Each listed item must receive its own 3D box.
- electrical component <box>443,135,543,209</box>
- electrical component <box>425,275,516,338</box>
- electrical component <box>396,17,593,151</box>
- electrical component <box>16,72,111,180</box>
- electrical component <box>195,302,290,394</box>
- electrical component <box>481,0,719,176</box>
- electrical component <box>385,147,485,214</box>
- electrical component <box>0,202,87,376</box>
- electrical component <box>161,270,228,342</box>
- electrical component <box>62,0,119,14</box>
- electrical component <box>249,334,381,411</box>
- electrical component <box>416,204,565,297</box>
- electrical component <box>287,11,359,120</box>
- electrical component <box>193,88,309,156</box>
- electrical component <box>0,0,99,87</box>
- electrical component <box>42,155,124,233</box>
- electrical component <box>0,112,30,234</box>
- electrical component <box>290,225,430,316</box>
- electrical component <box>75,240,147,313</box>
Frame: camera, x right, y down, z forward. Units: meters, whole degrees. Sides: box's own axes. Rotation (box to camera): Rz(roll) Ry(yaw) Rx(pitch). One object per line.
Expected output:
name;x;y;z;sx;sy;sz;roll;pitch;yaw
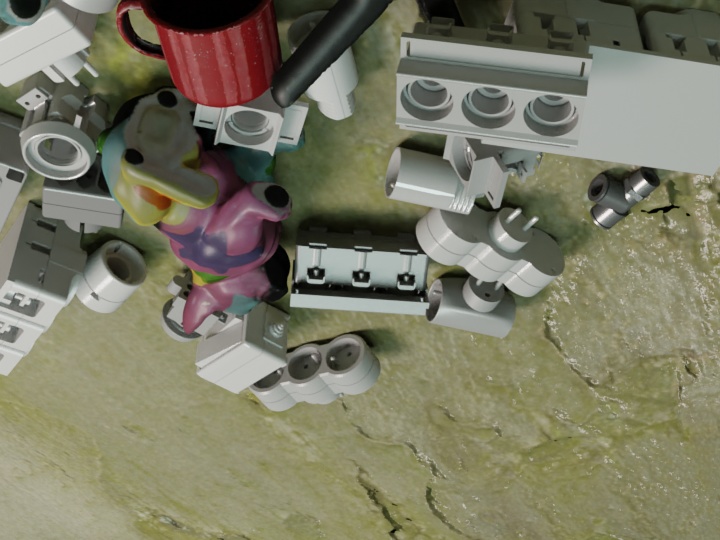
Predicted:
electrical component;0.106;-0.094;0.852;0.064;0.081;0.042;-15;145;-17
electrical component;0.112;0.026;1.024;0.077;0.044;0.079;12;141;-15
electrical component;0.089;-0.126;0.718;0.121;0.063;0.078;8;141;8
electrical component;-0.234;-0.109;0.846;0.058;0.057;0.078;-24;136;28
electrical component;-0.115;0.070;1.070;0.061;0.061;0.096;31;133;-33
electrical component;0.192;-0.139;0.798;0.186;0.060;0.105;7;142;-8
electrical component;0.066;-0.073;0.898;0.081;0.043;0.043;11;141;-13
electrical component;-0.311;0.022;0.988;0.062;0.089;0.150;23;137;-26
electrical component;-0.163;0.038;1.041;0.066;0.048;0.055;29;132;-15
electrical component;-0.179;-0.209;0.721;0.055;0.055;0.047;23;133;-26
electrical component;-0.042;0.117;1.137;0.138;0.052;0.073;-15;139;19
electrical component;0.126;-0.030;0.946;0.138;0.052;0.074;21;138;-24
electrical component;-0.024;-0.148;0.804;0.043;0.043;0.081;-6;142;9
electrical component;-0.082;-0.127;0.815;0.081;0.063;0.042;10;142;-12
electrical component;-0.223;-0.163;0.784;0.083;0.047;0.075;-19;138;23
electrical component;-0.234;-0.058;0.919;0.066;0.047;0.076;9;141;-10
electrical component;-0.332;-0.085;0.878;0.109;0.056;0.108;19;138;-22
electrical component;0.000;0.000;0.971;0.121;0.078;0.063;4;113;-4
electrical component;-0.231;0.005;0.995;0.055;0.055;0.047;30;130;-32
